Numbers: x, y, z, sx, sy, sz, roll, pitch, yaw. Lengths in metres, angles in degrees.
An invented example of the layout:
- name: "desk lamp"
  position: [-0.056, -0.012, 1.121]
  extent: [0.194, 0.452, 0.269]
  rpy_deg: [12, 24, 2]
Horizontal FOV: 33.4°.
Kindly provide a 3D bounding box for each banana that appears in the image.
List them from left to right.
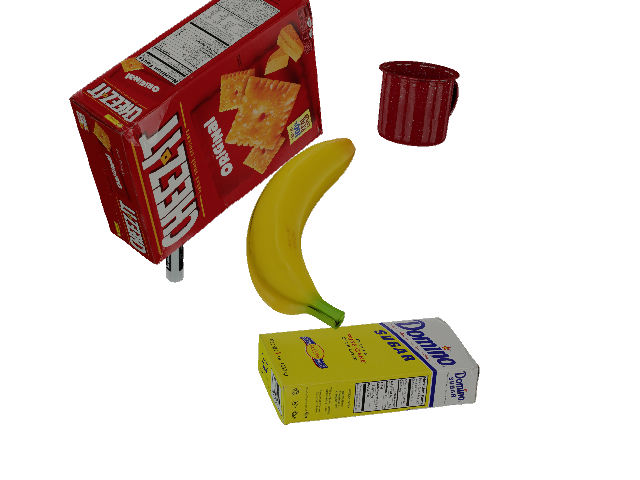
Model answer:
- name: "banana"
  position: [-0.015, -0.012, 0.744]
  extent: [0.069, 0.037, 0.197]
  rpy_deg: [14, 42, -8]

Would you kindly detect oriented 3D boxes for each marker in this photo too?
- name: "marker"
  position: [-0.152, -0.006, 1.113]
  extent: [0.020, 0.121, 0.020]
  rpy_deg: [4, 41, -4]

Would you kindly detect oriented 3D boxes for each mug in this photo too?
- name: "mug"
  position: [0.119, -0.161, 1.248]
  extent: [0.093, 0.081, 0.117]
  rpy_deg: [24, 28, 39]

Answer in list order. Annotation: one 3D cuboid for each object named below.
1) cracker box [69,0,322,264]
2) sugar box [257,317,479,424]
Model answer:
- name: "cracker box"
  position: [-0.095, -0.105, 0.913]
  extent: [0.072, 0.164, 0.213]
  rpy_deg: [34, 60, 28]
- name: "sugar box"
  position: [0.040, 0.112, 0.938]
  extent: [0.176, 0.048, 0.093]
  rpy_deg: [-7, 27, -14]
